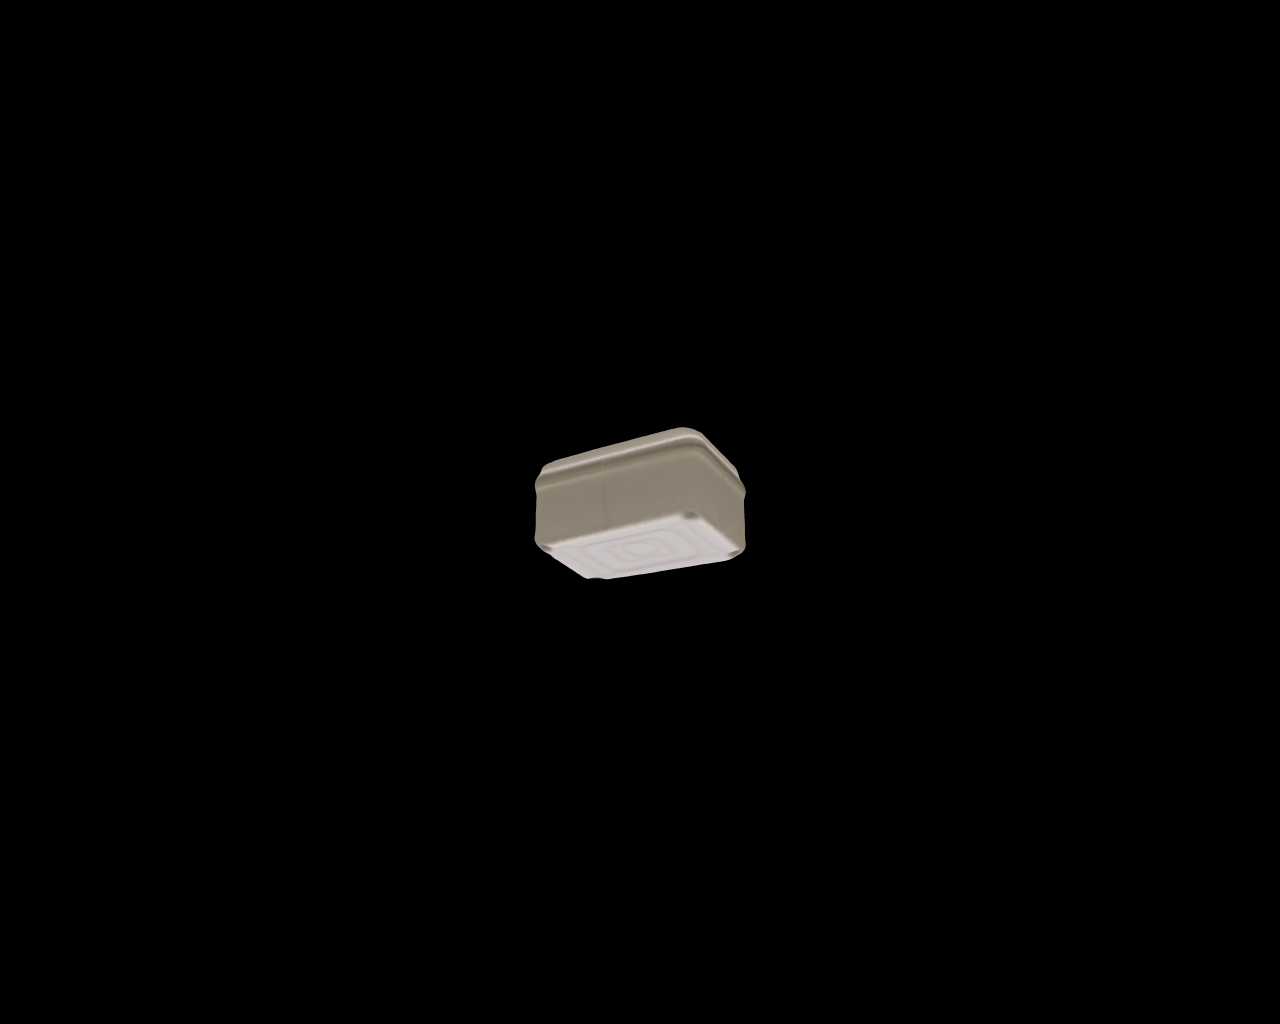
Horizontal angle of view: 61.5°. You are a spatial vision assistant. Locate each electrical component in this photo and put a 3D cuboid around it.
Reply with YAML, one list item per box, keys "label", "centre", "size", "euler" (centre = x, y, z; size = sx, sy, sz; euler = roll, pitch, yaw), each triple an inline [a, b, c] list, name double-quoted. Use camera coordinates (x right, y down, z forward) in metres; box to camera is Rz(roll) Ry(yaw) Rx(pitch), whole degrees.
- label: "electrical component"
  centre: [0.001, -0.003, 0.650]
  size: [0.113, 0.057, 0.078]
  euler: [-12, -27, 25]
